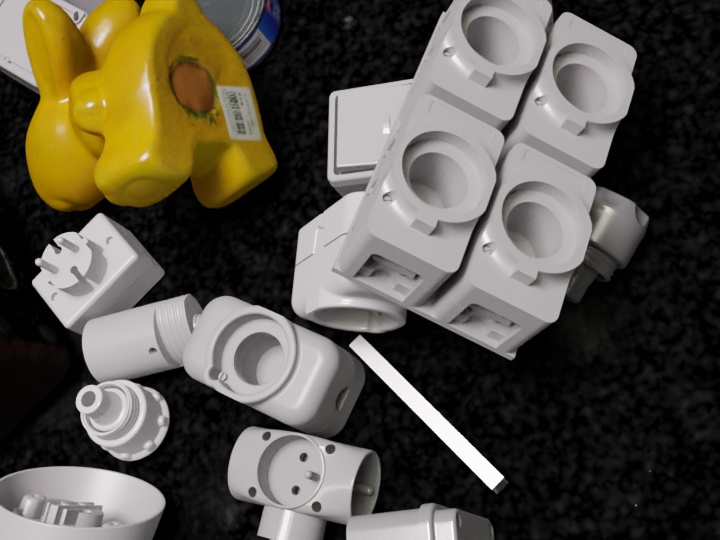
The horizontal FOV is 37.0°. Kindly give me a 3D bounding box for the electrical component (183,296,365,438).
[{"bbox_3d":[-0.053,0.056,0.634,0.095,0.059,0.053,22,81,26],"label":"electrical component"}]

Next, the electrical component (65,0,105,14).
[{"bbox_3d":[-0.203,-0.211,0.776,0.040,0.078,0.040,-16,54,23],"label":"electrical component"}]

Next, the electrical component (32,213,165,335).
[{"bbox_3d":[-0.178,-0.001,0.691,0.065,0.077,0.047,-45,63,1],"label":"electrical component"}]

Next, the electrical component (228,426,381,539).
[{"bbox_3d":[-0.036,0.134,0.609,0.077,0.044,0.079,8,75,23],"label":"electrical component"}]

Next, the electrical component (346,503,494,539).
[{"bbox_3d":[0.036,0.180,0.548,0.057,0.078,0.113,-11,69,20],"label":"electrical component"}]

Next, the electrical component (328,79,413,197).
[{"bbox_3d":[0.032,-0.077,0.647,0.096,0.061,0.061,-6,70,19],"label":"electrical component"}]

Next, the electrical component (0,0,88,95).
[{"bbox_3d":[-0.227,-0.161,0.773,0.096,0.061,0.061,30,85,27],"label":"electrical component"}]

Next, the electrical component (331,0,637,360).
[{"bbox_3d":[0.073,-0.063,0.571,0.105,0.060,0.186,26,61,-7],"label":"electrical component"}]

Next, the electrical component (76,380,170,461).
[{"bbox_3d":[-0.150,0.087,0.657,0.048,0.062,0.048,-8,65,17],"label":"electrical component"}]

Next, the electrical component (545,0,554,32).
[{"bbox_3d":[0.087,-0.148,0.659,0.055,0.045,0.045,4,74,22],"label":"electrical component"}]

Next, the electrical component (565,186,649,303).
[{"bbox_3d":[0.129,-0.012,0.598,0.043,0.043,0.062,28,85,26],"label":"electrical component"}]

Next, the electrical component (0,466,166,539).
[{"bbox_3d":[-0.169,0.150,0.627,0.099,0.099,0.064,12,83,24],"label":"electrical component"}]

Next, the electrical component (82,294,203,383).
[{"bbox_3d":[-0.128,0.042,0.676,0.081,0.043,0.043,-14,68,15],"label":"electrical component"}]

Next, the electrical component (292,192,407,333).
[{"bbox_3d":[0.000,0.000,0.614,0.054,0.095,0.059,12,71,-22],"label":"electrical component"}]
